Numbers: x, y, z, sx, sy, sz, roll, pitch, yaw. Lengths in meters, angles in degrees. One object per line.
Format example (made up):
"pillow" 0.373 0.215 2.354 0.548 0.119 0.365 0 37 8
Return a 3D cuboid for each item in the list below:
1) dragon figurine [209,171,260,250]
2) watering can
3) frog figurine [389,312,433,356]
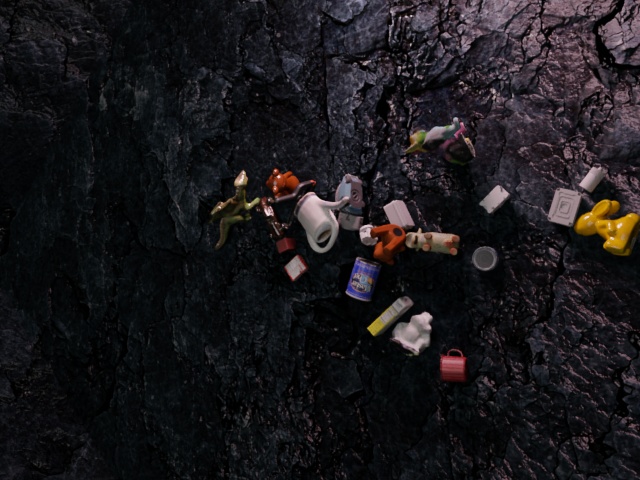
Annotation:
"dragon figurine" -0.405 -0.114 2.225 0.123 0.243 0.407 36 102 20
"watering can" 0.006 -0.102 2.024 0.228 0.105 0.339 51 140 26
"frog figurine" 0.342 0.335 1.872 0.138 0.120 0.162 18 60 37
